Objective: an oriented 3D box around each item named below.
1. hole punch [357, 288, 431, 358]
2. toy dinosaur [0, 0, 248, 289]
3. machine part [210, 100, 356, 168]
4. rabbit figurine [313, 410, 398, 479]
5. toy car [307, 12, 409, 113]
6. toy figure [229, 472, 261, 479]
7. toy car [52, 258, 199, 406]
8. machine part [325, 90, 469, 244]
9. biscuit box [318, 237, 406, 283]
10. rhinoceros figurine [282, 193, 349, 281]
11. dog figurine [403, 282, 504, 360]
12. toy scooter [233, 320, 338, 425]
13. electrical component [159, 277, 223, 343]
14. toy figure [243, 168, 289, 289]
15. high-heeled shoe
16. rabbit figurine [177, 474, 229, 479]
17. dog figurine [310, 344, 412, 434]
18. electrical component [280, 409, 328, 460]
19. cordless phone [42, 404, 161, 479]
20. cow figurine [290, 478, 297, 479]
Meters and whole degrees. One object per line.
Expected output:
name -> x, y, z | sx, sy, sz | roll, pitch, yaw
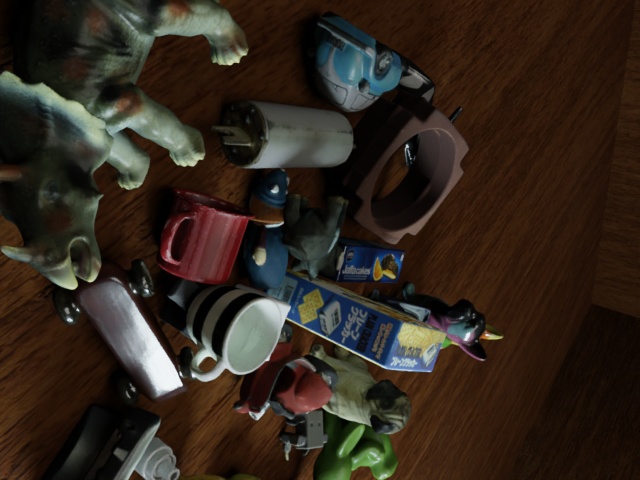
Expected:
hole punch -> 0.134, 0.163, 0.985 | 0.092, 0.116, 0.142 | -9, 116, -56
toy dinosaur -> -0.170, -0.169, 0.437 | 0.192, 0.131, 0.404 | 24, 80, -55
machine part -> -0.036, -0.127, 0.660 | 0.243, 0.079, 0.079 | -12, 115, -51
rabbit figurine -> 0.055, 0.387, 0.977 | 0.170, 0.121, 0.158 | -26, 118, -49
toy car -> 0.043, -0.224, 0.714 | 0.103, 0.109, 0.161 | -55, 161, 18
toy figure -> -0.140, 0.424, 0.770 | 0.180, 0.089, 0.082 | -56, 139, -7
toy car -> -0.193, 0.098, 0.559 | 0.089, 0.053, 0.201 | -24, 131, -9
machine part -> 0.118, -0.107, 0.823 | 0.201, 0.087, 0.201 | -53, 143, 8
biscuit box -> 0.066, 0.034, 0.883 | 0.202, 0.059, 0.062 | 6, 100, -54
rhinoceros figurine -> -0.001, -0.002, 0.699 | 0.190, 0.073, 0.112 | 46, 46, -81
dog figurine -> 0.236, 0.183, 1.045 | 0.108, 0.219, 0.191 | -32, 128, -38
toy scooter -> -0.056, 0.208, 0.775 | 0.183, 0.075, 0.135 | 52, 59, -33
electrical component -> -0.146, 0.076, 0.629 | 0.075, 0.048, 0.119 | -60, 143, -16
toy figure -> -0.067, -0.015, 0.685 | 0.058, 0.064, 0.154 | 0, 103, -15
high-heeled shoe -> 0.137, -0.206, 0.888 | 0.248, 0.086, 0.145 | 25, 116, -38
rabbit figurine -> -0.159, 0.391, 0.663 | 0.122, 0.162, 0.173 | -12, 92, -52
dog figurine -> 0.080, 0.258, 0.893 | 0.172, 0.191, 0.121 | 6, 101, -56
electrical component -> -0.027, 0.327, 0.911 | 0.102, 0.045, 0.078 | 15, 65, -57
cordless phone -> -0.187, 0.261, 0.541 | 0.146, 0.184, 0.088 | -59, 138, -16
cow figurine -> -0.057, 0.471, 0.861 | 0.195, 0.127, 0.085 | 1, 101, -56
